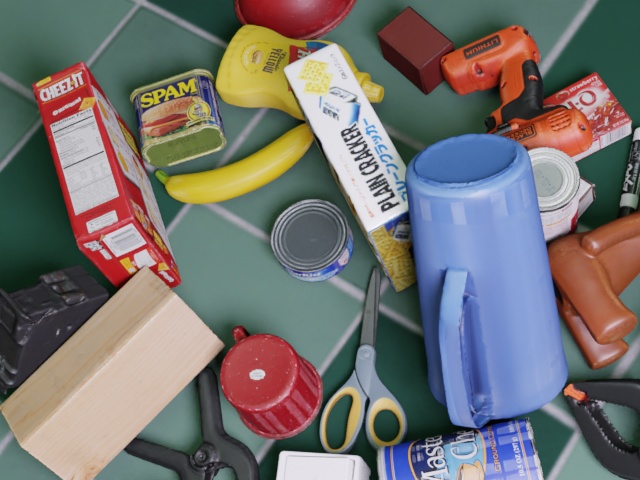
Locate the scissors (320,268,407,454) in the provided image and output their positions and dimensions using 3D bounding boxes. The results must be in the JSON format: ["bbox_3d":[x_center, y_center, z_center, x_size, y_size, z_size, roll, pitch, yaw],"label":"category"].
[{"bbox_3d":[0.062,0.129,1.077,0.096,0.016,0.201,17,71,20],"label":"scissors"}]

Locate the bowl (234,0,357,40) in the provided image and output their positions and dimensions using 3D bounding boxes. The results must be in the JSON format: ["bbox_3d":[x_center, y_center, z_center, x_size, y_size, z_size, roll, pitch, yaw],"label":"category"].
[{"bbox_3d":[-0.034,-0.319,1.294,0.162,0.055,0.162,-6,63,12],"label":"bowl"}]

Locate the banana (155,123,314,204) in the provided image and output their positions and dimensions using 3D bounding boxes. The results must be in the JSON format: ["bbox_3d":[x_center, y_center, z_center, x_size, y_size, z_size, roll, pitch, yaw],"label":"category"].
[{"bbox_3d":[-0.094,-0.081,1.205,0.198,0.037,0.069,-15,62,7],"label":"banana"}]

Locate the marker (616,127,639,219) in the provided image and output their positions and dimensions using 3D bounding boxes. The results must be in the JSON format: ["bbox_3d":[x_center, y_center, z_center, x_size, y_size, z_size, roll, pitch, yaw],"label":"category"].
[{"bbox_3d":[0.322,-0.060,1.097,0.020,0.020,0.121,10,68,19],"label":"marker"}]

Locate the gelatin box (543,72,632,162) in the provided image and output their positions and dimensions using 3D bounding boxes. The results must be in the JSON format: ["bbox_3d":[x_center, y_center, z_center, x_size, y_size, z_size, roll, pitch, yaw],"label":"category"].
[{"bbox_3d":[0.274,-0.127,1.135,0.089,0.030,0.073,-27,61,1],"label":"gelatin box"}]

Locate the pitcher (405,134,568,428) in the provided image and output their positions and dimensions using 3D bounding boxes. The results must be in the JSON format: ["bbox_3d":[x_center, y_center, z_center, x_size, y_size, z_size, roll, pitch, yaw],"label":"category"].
[{"bbox_3d":[0.143,0.038,0.954,0.145,0.243,0.149,-20,31,-11],"label":"pitcher"}]

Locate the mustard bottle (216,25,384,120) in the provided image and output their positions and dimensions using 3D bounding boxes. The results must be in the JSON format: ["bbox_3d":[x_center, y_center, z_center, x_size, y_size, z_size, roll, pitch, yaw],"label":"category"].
[{"bbox_3d":[-0.018,-0.186,1.224,0.192,0.058,0.096,16,69,20],"label":"mustard bottle"}]

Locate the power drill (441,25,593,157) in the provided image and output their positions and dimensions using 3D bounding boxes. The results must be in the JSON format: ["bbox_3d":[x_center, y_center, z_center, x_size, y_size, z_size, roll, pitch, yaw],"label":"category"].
[{"bbox_3d":[0.179,-0.129,1.120,0.185,0.057,0.187,-20,48,16],"label":"power drill"}]

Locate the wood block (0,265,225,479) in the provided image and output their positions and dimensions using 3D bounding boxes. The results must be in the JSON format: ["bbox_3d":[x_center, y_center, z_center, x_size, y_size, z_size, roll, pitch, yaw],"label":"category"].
[{"bbox_3d":[-0.211,0.138,1.087,0.206,0.090,0.090,-45,35,-8],"label":"wood block"}]

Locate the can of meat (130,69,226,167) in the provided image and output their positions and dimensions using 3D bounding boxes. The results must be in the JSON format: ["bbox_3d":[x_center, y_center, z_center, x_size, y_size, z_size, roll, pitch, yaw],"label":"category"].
[{"bbox_3d":[-0.163,-0.139,1.239,0.102,0.057,0.084,-17,61,6],"label":"can of meat"}]

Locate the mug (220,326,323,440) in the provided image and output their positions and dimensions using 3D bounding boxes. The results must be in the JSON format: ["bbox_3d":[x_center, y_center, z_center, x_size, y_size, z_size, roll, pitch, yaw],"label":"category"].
[{"bbox_3d":[-0.056,0.134,1.068,0.093,0.081,0.117,-29,62,-1],"label":"mug"}]

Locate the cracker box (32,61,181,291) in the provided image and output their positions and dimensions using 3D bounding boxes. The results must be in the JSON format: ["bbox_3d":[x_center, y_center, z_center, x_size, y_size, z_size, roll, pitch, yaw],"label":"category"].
[{"bbox_3d":[-0.231,-0.059,1.159,0.072,0.164,0.214,-23,62,0],"label":"cracker box"}]

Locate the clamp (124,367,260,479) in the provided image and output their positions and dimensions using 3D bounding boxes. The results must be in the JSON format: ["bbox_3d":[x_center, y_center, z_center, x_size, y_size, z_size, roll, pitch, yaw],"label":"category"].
[{"bbox_3d":[-0.123,0.223,1.069,0.120,0.039,0.171,-37,59,6],"label":"clamp"}]

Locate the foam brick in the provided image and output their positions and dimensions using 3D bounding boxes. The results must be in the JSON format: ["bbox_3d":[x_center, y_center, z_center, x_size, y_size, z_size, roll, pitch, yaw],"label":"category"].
[{"bbox_3d":[0.111,-0.215,1.207,0.051,0.053,0.078,-40,62,-6],"label":"foam brick"}]

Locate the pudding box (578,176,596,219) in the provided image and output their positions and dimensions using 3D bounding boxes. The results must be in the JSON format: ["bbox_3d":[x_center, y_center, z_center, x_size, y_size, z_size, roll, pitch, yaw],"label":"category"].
[{"bbox_3d":[0.215,-0.034,1.103,0.090,0.039,0.113,39,81,25],"label":"pudding box"}]

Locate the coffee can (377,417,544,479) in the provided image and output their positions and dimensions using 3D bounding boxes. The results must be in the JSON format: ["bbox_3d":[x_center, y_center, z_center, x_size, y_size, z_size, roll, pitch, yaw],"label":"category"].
[{"bbox_3d":[0.131,0.224,0.965,0.140,0.102,0.103,-13,63,8],"label":"coffee can"}]

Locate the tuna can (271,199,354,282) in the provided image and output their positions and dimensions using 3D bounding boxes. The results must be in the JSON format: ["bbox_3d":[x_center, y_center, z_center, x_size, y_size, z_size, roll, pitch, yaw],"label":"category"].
[{"bbox_3d":[-0.008,0.001,1.146,0.086,0.033,0.086,-6,64,12],"label":"tuna can"}]

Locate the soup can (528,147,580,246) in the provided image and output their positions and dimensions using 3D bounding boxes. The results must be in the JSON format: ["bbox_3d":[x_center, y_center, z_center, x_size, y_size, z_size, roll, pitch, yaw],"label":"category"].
[{"bbox_3d":[0.214,-0.038,1.024,0.068,0.102,0.068,-4,67,10],"label":"soup can"}]

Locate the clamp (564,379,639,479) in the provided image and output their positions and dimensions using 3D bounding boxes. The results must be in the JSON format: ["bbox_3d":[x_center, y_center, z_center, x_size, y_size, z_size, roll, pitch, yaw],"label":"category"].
[{"bbox_3d":[0.305,0.197,0.950,0.210,0.036,0.165,28,109,38],"label":"clamp"}]
